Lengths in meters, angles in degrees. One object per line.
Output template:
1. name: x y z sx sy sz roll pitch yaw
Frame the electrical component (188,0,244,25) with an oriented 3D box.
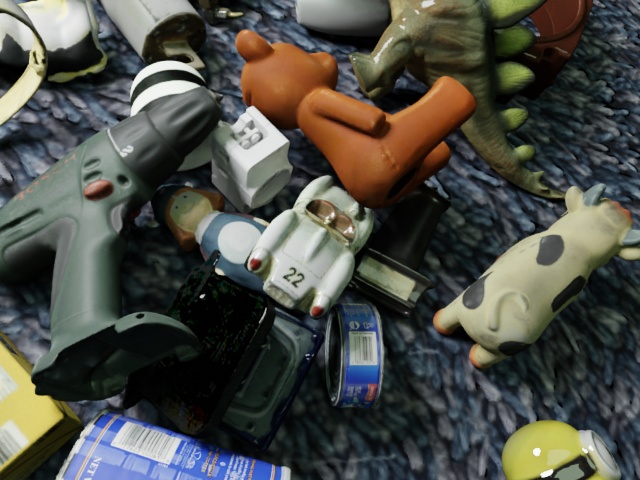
1. electrical component: -0.115 -0.293 0.621 0.078 0.045 0.102 7 58 24

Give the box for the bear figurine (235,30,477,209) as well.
1. bear figurine: 0.020 -0.123 0.495 0.132 0.120 0.196 -38 71 -17

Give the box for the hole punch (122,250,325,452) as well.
1. hole punch: -0.072 0.092 0.425 0.116 0.092 0.142 20 79 42

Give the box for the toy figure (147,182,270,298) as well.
1. toy figure: -0.092 -0.008 0.487 0.154 0.057 0.064 33 45 7

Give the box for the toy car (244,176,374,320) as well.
1. toy car: -0.001 -0.001 0.451 0.073 0.056 0.202 37 25 -2

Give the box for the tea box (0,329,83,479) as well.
1. tea box: -0.272 0.107 0.391 0.170 0.068 0.098 44 65 11

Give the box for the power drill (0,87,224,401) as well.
1. power drill: -0.153 -0.001 0.405 0.232 0.086 0.207 -28 62 5

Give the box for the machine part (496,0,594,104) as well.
1. machine part: 0.216 -0.283 0.656 0.201 0.087 0.201 29 65 2

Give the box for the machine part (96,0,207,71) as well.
1. machine part: -0.198 -0.265 0.572 0.079 0.079 0.243 -34 75 -23

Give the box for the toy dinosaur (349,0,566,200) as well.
1. toy dinosaur: 0.120 -0.218 0.542 0.199 0.105 0.470 -24 110 13

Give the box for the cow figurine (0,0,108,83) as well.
1. cow figurine: -0.302 -0.200 0.524 0.167 0.098 0.068 -11 24 -13

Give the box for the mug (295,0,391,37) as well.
1. mug: 0.025 -0.282 0.611 0.107 0.109 0.081 -4 62 -1

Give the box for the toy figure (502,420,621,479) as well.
1. toy figure: 0.204 0.234 0.420 0.089 0.082 0.180 -1 69 -14

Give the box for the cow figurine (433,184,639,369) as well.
1. cow figurine: 0.206 0.026 0.490 0.195 0.127 0.085 -36 80 -21

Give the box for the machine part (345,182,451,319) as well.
1. machine part: 0.083 0.005 0.526 0.084 0.039 0.139 23 65 10
